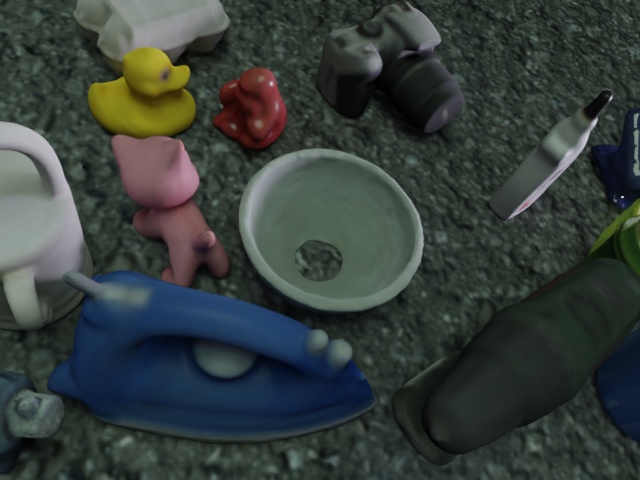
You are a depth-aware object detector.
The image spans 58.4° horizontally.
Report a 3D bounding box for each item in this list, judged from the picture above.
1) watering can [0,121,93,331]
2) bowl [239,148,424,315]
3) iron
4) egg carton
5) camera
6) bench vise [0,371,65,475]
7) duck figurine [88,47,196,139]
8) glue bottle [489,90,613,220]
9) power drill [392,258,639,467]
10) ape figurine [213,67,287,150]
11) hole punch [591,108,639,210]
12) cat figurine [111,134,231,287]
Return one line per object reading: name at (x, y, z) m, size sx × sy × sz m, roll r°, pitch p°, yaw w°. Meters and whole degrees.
watering can at (-0.233, -0.021, 0.411) m, size 0.172 × 0.194 × 0.101 m, roll 42°, pitch 59°, yaw 11°
bowl at (0.005, 0.002, 0.530) m, size 0.167 × 0.074 × 0.167 m, roll 6°, pitch 59°, yaw -11°
iron at (-0.063, 0.080, 0.428) m, size 0.258 × 0.141 × 0.118 m, roll 12°, pitch 58°, yaw -7°
egg carton at (-0.182, -0.242, 0.626) m, size 0.150 × 0.069 × 0.107 m, roll -32°, pitch 72°, yaw -28°
camera at (0.091, -0.190, 0.648) m, size 0.143 × 0.100 × 0.136 m, roll -26°, pitch 70°, yaw -26°
bench vise at (-0.267, 0.073, 0.333) m, size 0.208 × 0.219 × 0.121 m, roll -6°, pitch 62°, yaw -17°
duck figurine at (-0.175, -0.152, 0.566) m, size 0.105 × 0.086 × 0.077 m, roll -4°, pitch 62°, yaw -16°
glue bottle at (0.239, -0.089, 0.585) m, size 0.078 × 0.173 × 0.037 m, roll -37°, pitch 74°, yaw -29°
power drill at (0.133, 0.102, 0.427) m, size 0.230 × 0.208 × 0.075 m, roll -29°, pitch 71°, yaw -27°
ape figurine at (-0.067, -0.139, 0.583) m, size 0.076 × 0.092 × 0.077 m, roll -4°, pitch 62°, yaw -16°
hole punch at (0.399, -0.094, 0.678) m, size 0.109 × 0.091 × 0.101 m, roll 1°, pitch 60°, yaw -13°
cat figurine at (-0.126, -0.034, 0.492) m, size 0.067 × 0.117 × 0.127 m, roll -28°, pitch 70°, yaw -26°
